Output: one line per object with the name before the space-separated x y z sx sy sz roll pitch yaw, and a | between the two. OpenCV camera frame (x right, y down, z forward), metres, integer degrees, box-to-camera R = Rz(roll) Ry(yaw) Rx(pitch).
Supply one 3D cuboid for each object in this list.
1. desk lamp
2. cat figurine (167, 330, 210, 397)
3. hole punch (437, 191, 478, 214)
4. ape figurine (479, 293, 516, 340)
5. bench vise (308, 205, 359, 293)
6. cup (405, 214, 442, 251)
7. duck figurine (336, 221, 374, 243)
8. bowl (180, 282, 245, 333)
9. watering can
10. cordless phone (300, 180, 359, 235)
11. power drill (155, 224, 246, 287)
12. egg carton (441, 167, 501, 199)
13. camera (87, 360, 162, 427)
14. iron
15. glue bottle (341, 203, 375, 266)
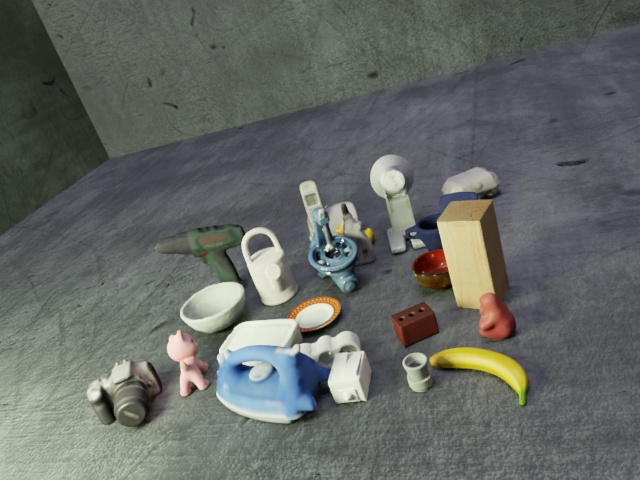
desk lamp | 0.207 -0.107 1.509 0.118 0.214 0.203 -16 25 7
cat figurine | -0.292 0.253 1.238 0.067 0.118 0.127 -22 25 -6
hole punch | 0.356 -0.065 1.464 0.108 0.091 0.101 -6 28 26
ape figurine | 0.324 0.137 1.073 0.078 0.092 0.075 -33 28 -27
bench vise | 0.004 0.011 1.404 0.122 0.220 0.206 -34 29 -29
cup | 0.271 -0.001 1.388 0.117 0.095 0.091 -13 26 13
duck figurine | 0.092 -0.022 1.568 0.104 0.086 0.077 -12 26 14
bowl | -0.254 0.178 1.417 0.167 0.075 0.167 -15 25 8
watering can | -0.126 0.059 1.427 0.101 0.194 0.172 -33 29 -28
cordless phone | 0.025 -0.092 1.641 0.147 0.185 0.094 -17 25 4
power drill | -0.294 0.057 1.532 0.229 0.209 0.075 -22 25 -6
egg carton | 0.425 -0.150 1.614 0.150 0.069 0.107 -22 25 -6
camera | -0.412 0.325 1.196 0.143 0.101 0.136 -23 25 -9
iron | -0.116 0.253 1.087 0.257 0.142 0.119 -5 28 27
glue bottle | 0.084 -0.016 1.458 0.078 0.173 0.037 -13 26 14
